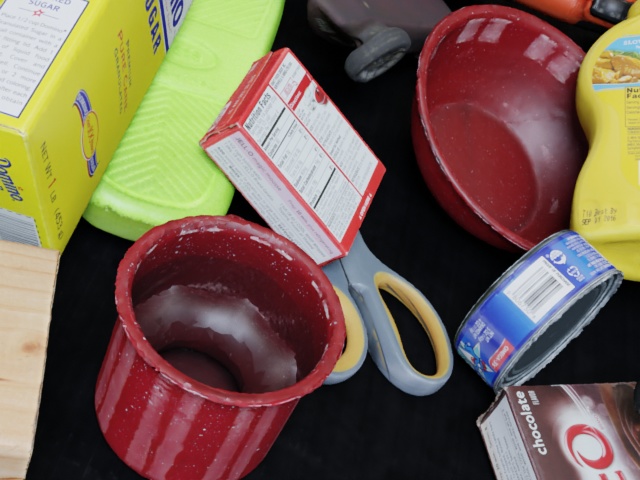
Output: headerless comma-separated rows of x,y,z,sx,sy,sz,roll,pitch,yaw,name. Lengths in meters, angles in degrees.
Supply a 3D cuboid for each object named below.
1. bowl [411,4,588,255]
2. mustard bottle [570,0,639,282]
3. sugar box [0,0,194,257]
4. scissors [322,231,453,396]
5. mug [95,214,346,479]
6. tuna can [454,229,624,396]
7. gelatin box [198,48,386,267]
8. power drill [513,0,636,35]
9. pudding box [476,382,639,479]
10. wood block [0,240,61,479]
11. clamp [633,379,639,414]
0.109,-0.053,0.614,0.161,0.055,0.162,14,61,-26,bowl
0.189,-0.070,0.588,0.096,0.058,0.191,3,58,12,mustard bottle
-0.101,-0.086,0.464,0.048,0.093,0.176,19,57,6,sugar box
-0.004,0.001,0.557,0.096,0.016,0.202,-12,56,-34,scissors
-0.046,0.042,0.450,0.093,0.082,0.117,13,45,-14,mug
0.107,0.036,0.526,0.085,0.086,0.034,-25,62,-40,tuna can
-0.012,-0.041,0.531,0.089,0.030,0.073,49,40,-21,gelatin box
0.178,-0.163,0.723,0.187,0.057,0.184,22,9,-4,power drill
0.133,0.122,0.491,0.089,0.039,0.113,2,49,-25,pudding box
-0.204,0.043,0.367,0.205,0.091,0.090,11,45,-16,wood block
0.212,0.107,0.515,0.171,0.039,0.120,-5,69,-54,clamp
